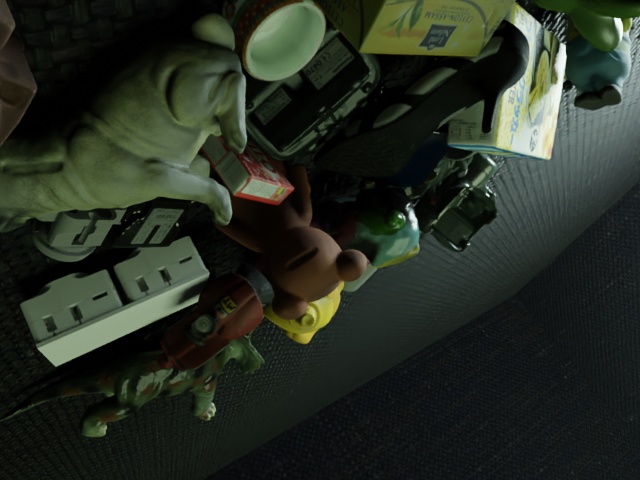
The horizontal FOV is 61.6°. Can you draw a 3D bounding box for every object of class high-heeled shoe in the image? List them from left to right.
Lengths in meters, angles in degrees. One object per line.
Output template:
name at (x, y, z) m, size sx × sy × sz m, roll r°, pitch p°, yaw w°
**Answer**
high-heeled shoe at (0.101, -0.156, 0.593) m, size 0.249 × 0.145 × 0.086 m, roll -6°, pitch 150°, yaw 35°

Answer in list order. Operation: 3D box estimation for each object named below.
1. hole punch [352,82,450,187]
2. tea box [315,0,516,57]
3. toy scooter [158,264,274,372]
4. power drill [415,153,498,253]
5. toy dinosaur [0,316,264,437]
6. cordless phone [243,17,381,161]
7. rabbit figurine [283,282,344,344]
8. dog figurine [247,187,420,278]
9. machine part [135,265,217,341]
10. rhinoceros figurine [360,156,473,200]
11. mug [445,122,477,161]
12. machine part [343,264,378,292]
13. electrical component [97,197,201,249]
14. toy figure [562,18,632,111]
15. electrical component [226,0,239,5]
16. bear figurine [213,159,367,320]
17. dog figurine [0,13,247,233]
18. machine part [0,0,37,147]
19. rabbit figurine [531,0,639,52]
hole punch at (0.098, -0.126, 0.689) m, size 0.116 × 0.092 × 0.142 m, roll -16°, pitch 155°, yaw -31°
tea box at (0.080, -0.215, 0.465) m, size 0.169 × 0.098 × 0.068 m, roll -14°, pitch 149°, yaw -38°
toy scooter at (-0.135, 0.104, 0.659) m, size 0.135 × 0.075 × 0.184 m, roll -35°, pitch 175°, yaw -31°
power drill at (0.224, -0.048, 0.935) m, size 0.232 × 0.086 × 0.207 m, roll -48°, pitch -177°, yaw 16°
toy dinosaur at (-0.245, 0.194, 0.826) m, size 0.404 × 0.131 × 0.192 m, roll -1°, pitch 128°, yaw -47°
cordless phone at (0.000, -0.140, 0.559) m, size 0.146 × 0.089 × 0.184 m, roll -40°, pitch 169°, yaw 10°
rabbit figurine at (-0.031, 0.075, 0.881) m, size 0.162 × 0.122 × 0.173 m, roll -32°, pitch 139°, yaw 11°
dog figurine at (-0.001, -0.002, 0.719) m, size 0.219 × 0.108 × 0.192 m, roll -10°, pitch -179°, yaw -21°
machine part at (-0.196, 0.083, 0.727) m, size 0.139 × 0.084 × 0.039 m, roll -33°, pitch 133°, yaw -37°
rhinoceros figurine at (0.153, -0.095, 0.843) m, size 0.190 × 0.073 × 0.112 m, roll -33°, pitch 157°, yaw -2°
mug at (0.225, -0.178, 0.784) m, size 0.107 × 0.081 × 0.109 m, roll -27°, pitch 149°, yaw -46°
machine part at (0.086, 0.016, 0.968) m, size 0.079 × 0.079 × 0.243 m, roll -8°, pitch 145°, yaw -48°
electrical component at (-0.187, -0.019, 0.554) m, size 0.119 × 0.048 × 0.075 m, roll -46°, pitch 155°, yaw 22°
toy figure at (0.357, -0.256, 0.694) m, size 0.082 × 0.180 × 0.089 m, roll -2°, pitch 170°, yaw 20°
electrical component at (-0.031, -0.231, 0.331) m, size 0.115 × 0.058 × 0.134 m, roll -33°, pitch 158°, yaw -10°
bear figurine at (-0.033, -0.004, 0.603) m, size 0.120 × 0.196 × 0.131 m, roll -38°, pitch 159°, yaw 0°
dog figurine at (-0.162, -0.090, 0.400) m, size 0.190 × 0.121 × 0.172 m, roll 0°, pitch 109°, yaw -28°
machine part at (-0.270, -0.082, 0.260) m, size 0.201 × 0.087 × 0.201 m, roll -43°, pitch 156°, yaw 17°
rabbit figurine at (0.305, -0.290, 0.594) m, size 0.170 × 0.159 × 0.121 m, roll -17°, pitch 166°, yaw -4°
